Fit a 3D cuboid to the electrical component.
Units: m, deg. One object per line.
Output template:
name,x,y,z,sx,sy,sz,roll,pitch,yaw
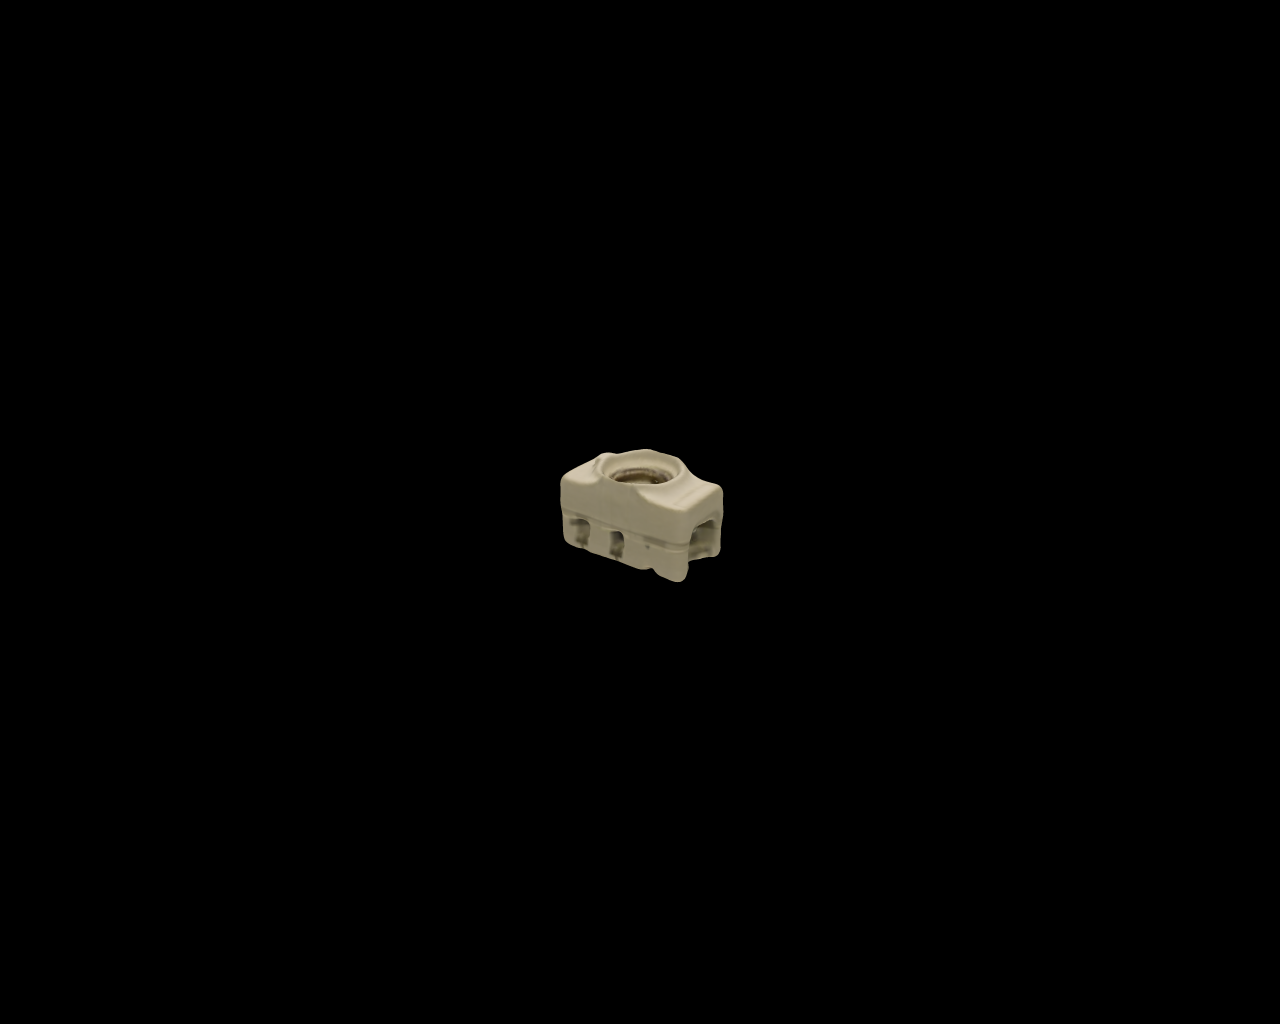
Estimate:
electrical component,0.001,-0.003,0.650,0.089,0.055,0.050,18,32,31
